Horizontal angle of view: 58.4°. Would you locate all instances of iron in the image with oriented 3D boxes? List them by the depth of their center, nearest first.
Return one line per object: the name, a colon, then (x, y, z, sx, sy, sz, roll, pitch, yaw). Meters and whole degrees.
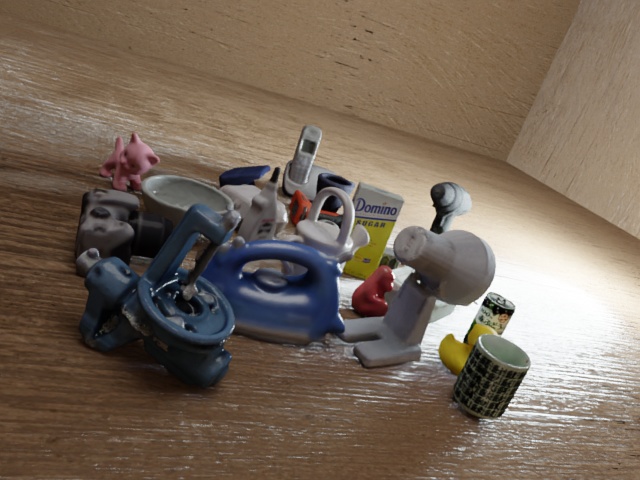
iron: (-0.078, 0.057, 0.826, 0.259, 0.141, 0.118, 13, 22, -20)

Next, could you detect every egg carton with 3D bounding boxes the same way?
egg carton: (-0.142, -0.062, 1.169, 0.150, 0.069, 0.107, 32, 23, 29)

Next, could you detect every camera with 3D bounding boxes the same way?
camera: (-0.291, -0.014, 0.864, 0.137, 0.101, 0.142, 10, 23, -26)

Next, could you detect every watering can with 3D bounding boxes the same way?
watering can: (0.007, 0.002, 0.968, 0.100, 0.194, 0.173, 28, 22, 21)

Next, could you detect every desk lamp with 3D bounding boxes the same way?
desk lamp: (0.154, 0.078, 0.885, 0.204, 0.213, 0.117, 2, 27, -41)

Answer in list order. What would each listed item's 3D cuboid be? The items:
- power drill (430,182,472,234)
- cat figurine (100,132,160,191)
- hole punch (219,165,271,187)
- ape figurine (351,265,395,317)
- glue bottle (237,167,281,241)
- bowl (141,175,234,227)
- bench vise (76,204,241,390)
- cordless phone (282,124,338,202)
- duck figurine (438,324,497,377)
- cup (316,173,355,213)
power drill: (0.267, -0.035, 1.285, 0.075, 0.208, 0.230, 29, 22, 23)
cat figurine: (-0.374, -0.161, 1.133, 0.067, 0.118, 0.127, -4, 31, -47)
hole punch: (-0.173, -0.138, 1.301, 0.101, 0.091, 0.109, 21, 20, 2)
ape figurine: (0.100, 0.088, 0.986, 0.076, 0.092, 0.078, 26, 21, 15)
glue bottle: (-0.102, -0.052, 1.032, 0.037, 0.173, 0.078, 30, 23, 25)
bowl: (-0.247, -0.054, 1.044, 0.167, 0.075, 0.167, 18, 20, -7)
bench vise: (-0.180, 0.047, 0.643, 0.207, 0.220, 0.121, 17, 21, -8)
cordless phone: (-0.009, -0.188, 1.447, 0.148, 0.185, 0.094, 13, 21, -18)
duck figurine: (0.246, 0.173, 0.915, 0.104, 0.086, 0.078, 32, 24, 29)
cup: (0.035, -0.107, 1.413, 0.118, 0.095, 0.091, -4, 31, -48)
